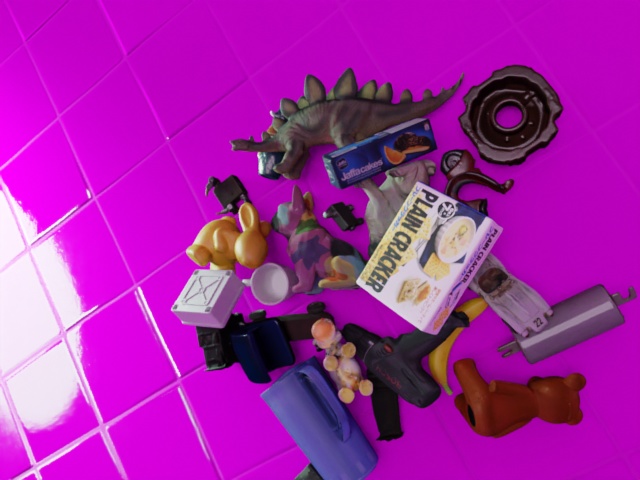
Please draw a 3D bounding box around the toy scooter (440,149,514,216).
[{"bbox_3d":[0.278,-0.074,0.989,0.135,0.075,0.183,12,88,20],"label":"toy scooter"}]

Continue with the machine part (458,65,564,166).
[{"bbox_3d":[0.345,-0.224,0.978,0.180,0.056,0.179,-1,86,20],"label":"machine part"}]

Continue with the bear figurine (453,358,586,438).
[{"bbox_3d":[0.347,0.268,0.937,0.196,0.132,0.120,-14,116,-5],"label":"bear figurine"}]

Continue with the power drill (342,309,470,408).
[{"bbox_3d":[0.160,0.175,0.997,0.207,0.086,0.232,-51,54,12],"label":"power drill"}]

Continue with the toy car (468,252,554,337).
[{"bbox_3d":[0.315,0.085,0.945,0.073,0.056,0.202,-40,51,-1],"label":"toy car"}]

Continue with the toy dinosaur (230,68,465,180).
[{"bbox_3d":[0.050,-0.231,1.058,0.472,0.105,0.198,-6,85,7],"label":"toy dinosaur"}]

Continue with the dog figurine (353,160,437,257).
[{"bbox_3d":[0.159,-0.045,1.030,0.172,0.121,0.190,-17,96,21],"label":"dog figurine"}]

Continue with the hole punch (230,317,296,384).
[{"bbox_3d":[-0.129,0.226,1.075,0.116,0.092,0.142,-21,96,35],"label":"hole punch"}]

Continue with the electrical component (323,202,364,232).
[{"bbox_3d":[0.047,-0.044,1.064,0.063,0.094,0.021,53,126,16],"label":"electrical component"}]

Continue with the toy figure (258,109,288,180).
[{"bbox_3d":[-0.092,-0.206,1.141,0.058,0.064,0.154,11,86,59],"label":"toy figure"}]

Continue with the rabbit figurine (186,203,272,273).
[{"bbox_3d":[-0.164,0.012,1.121,0.173,0.121,0.162,11,58,48],"label":"rabbit figurine"}]

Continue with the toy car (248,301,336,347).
[{"bbox_3d":[-0.062,0.181,1.115,0.202,0.053,0.089,-10,101,24],"label":"toy car"}]

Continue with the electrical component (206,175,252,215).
[{"bbox_3d":[-0.206,-0.100,1.185,0.078,0.045,0.102,-33,77,18],"label":"electrical component"}]

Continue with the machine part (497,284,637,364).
[{"bbox_3d":[0.422,0.145,0.923,0.243,0.079,0.079,-30,78,16],"label":"machine part"}]

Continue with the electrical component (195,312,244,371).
[{"bbox_3d":[-0.206,0.202,1.136,0.058,0.115,0.134,-14,85,18],"label":"electrical component"}]

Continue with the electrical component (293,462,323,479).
[{"bbox_3d":[-0.033,0.492,1.080,0.048,0.074,0.119,43,98,17],"label":"electrical component"}]

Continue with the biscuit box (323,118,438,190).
[{"bbox_3d":[0.108,-0.158,0.975,0.203,0.059,0.062,-24,108,-9],"label":"biscuit box"}]

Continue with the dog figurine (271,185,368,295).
[{"bbox_3d":[-0.002,-0.003,1.074,0.192,0.108,0.219,-10,82,21],"label":"dog figurine"}]

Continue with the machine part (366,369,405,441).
[{"bbox_3d":[0.132,0.319,1.045,0.084,0.039,0.138,-6,84,15],"label":"machine part"}]

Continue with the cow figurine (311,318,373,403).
[{"bbox_3d":[0.036,0.224,1.039,0.068,0.098,0.167,-26,90,-6],"label":"cow figurine"}]
